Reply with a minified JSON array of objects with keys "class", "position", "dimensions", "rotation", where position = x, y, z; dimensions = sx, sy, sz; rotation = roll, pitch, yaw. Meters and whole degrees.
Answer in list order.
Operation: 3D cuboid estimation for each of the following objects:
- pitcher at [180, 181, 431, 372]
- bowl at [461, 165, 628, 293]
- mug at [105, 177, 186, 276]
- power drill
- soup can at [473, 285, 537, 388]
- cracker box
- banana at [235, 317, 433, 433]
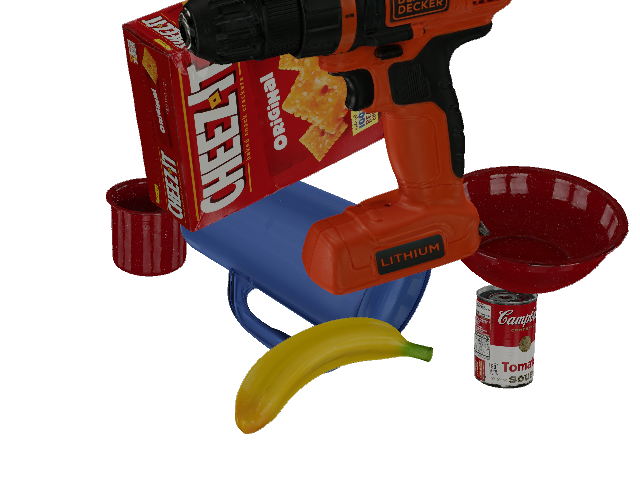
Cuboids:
[{"class":"pitcher","position":[-0.026,0.014,1.057],"dimensions":[0.243,0.145,0.149],"rotation":[27,28,27]},{"class":"bowl","position":[0.176,-0.003,0.911],"dimensions":[0.162,0.055,0.162],"rotation":[0,33,0]},{"class":"mug","position":[-0.194,-0.018,1.179],"dimensions":[0.093,0.081,0.117],"rotation":[-14,33,-32]},{"class":"power drill","position":[0.022,-0.066,0.577],"dimensions":[0.184,0.188,0.057],"rotation":[-15,33,-17]},{"class":"soup can","position":[0.208,0.108,1.206],"dimensions":[0.068,0.102,0.068],"rotation":[0,14,0]},{"class":"cracker box","position":[-0.041,-0.124,0.860],"dimensions":[0.213,0.164,0.072],"rotation":[-29,45,-29]},{"class":"banana","position":[-0.001,0.094,0.818],"dimensions":[0.197,0.037,0.070],"rotation":[-17,27,-39]}]
